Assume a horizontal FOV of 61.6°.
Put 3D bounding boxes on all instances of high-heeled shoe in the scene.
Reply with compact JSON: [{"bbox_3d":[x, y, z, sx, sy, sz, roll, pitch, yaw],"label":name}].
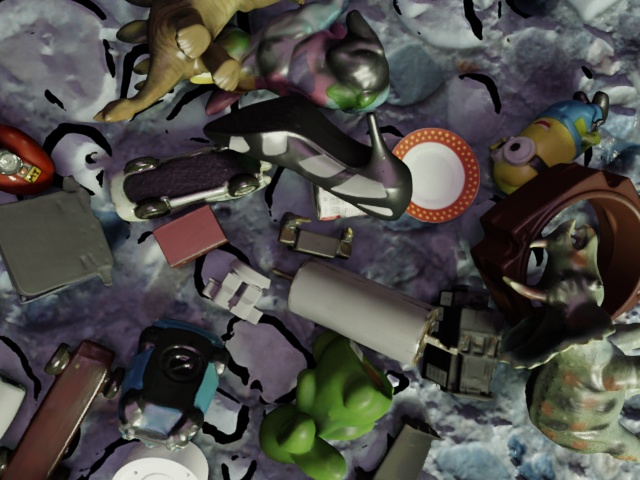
[{"bbox_3d":[-0.013,-0.088,0.643,0.249,0.145,0.086,5,44,24],"label":"high-heeled shoe"}]

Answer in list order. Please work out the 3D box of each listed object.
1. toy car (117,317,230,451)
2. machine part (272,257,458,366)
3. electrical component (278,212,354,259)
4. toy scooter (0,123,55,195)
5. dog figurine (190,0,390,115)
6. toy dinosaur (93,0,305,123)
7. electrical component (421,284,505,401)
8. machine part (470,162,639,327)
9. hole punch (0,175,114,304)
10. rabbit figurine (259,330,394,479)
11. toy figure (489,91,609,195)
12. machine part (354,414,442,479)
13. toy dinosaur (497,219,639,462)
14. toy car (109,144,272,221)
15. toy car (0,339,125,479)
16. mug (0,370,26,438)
[{"bbox_3d":[-0.176,0.179,0.629,0.109,0.162,0.102,19,129,-12],"label":"toy car"},{"bbox_3d":[0.050,0.084,0.649,0.243,0.079,0.079,21,83,20],"label":"machine part"},{"bbox_3d":[-0.003,-0.002,0.679,0.102,0.078,0.045,14,86,-7],"label":"electrical component"},{"bbox_3d":[-0.399,-0.117,0.609,0.184,0.135,0.075,32,82,-5],"label":"toy scooter"},{"bbox_3d":[-0.045,-0.208,0.671,0.219,0.108,0.191,-28,72,-4],"label":"dog figurine"},{"bbox_3d":[-0.123,-0.310,0.630,0.199,0.105,0.471,16,65,33],"label":"toy dinosaur"},{"bbox_3d":[0.178,0.123,0.676,0.058,0.115,0.134,10,87,-9],"label":"electrical component"},{"bbox_3d":[0.313,0.021,0.683,0.201,0.087,0.200,-34,110,-5],"label":"machine part"},{"bbox_3d":[-0.324,0.008,0.644,0.116,0.092,0.142,-21,86,-38],"label":"hole punch"},{"bbox_3d":[0.001,0.216,0.643,0.170,0.159,0.121,-40,102,7],"label":"rabbit figurine"},{"bbox_3d":[0.315,-0.129,0.728,0.180,0.082,0.089,-35,91,-11],"label":"toy figure"},{"bbox_3d":[0.098,0.294,0.694,0.084,0.039,0.139,34,84,1],"label":"machine part"},{"bbox_3d":[0.308,0.176,0.633,0.192,0.131,0.404,-6,125,13],"label":"toy dinosaur"},{"bbox_3d":[-0.160,-0.078,0.677,0.202,0.056,0.073,-16,82,-9],"label":"toy car"},{"bbox_3d":[-0.311,0.213,0.638,0.089,0.053,0.202,29,84,-17],"label":"toy car"},{"bbox_3d":[-0.395,0.199,0.607,0.081,0.109,0.107,34,70,1],"label":"mug"}]
